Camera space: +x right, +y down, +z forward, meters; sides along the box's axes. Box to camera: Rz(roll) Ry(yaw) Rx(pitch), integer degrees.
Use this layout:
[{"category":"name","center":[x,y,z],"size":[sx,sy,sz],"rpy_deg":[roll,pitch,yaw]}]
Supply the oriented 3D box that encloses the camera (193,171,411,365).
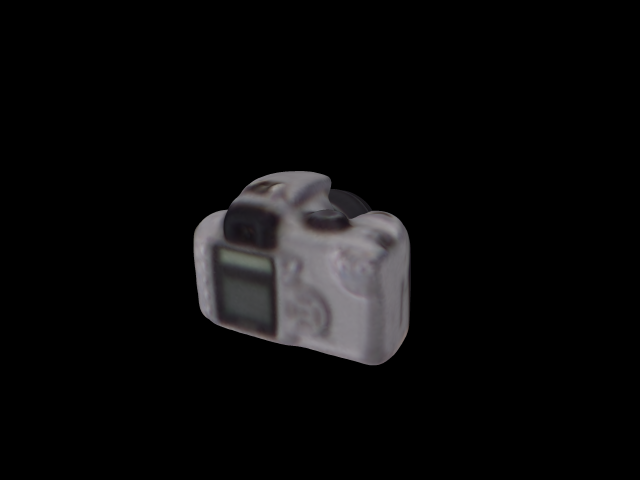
[{"category":"camera","center":[0.004,0.001,0.400],"size":[0.142,0.101,0.137],"rpy_deg":[10,23,26]}]
